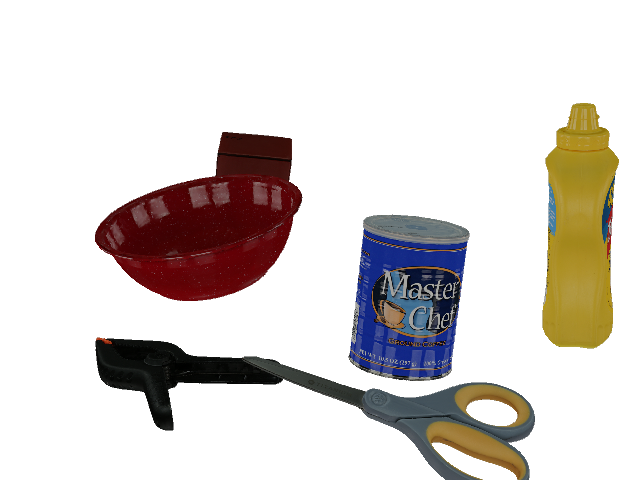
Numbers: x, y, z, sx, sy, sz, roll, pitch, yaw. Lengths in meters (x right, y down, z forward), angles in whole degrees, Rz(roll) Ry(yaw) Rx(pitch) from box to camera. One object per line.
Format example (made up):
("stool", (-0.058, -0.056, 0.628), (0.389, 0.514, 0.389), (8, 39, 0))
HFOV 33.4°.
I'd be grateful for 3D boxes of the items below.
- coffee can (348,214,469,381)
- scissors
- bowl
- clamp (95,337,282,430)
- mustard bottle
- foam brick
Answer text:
("coffee can", (0.085, 0.053, 1.039), (0.103, 0.140, 0.103), (6, 12, -1))
("scissors", (0.055, 0.102, 0.709), (0.202, 0.016, 0.096), (29, 43, 25))
("bowl", (-0.089, 0.002, 0.829), (0.162, 0.055, 0.162), (-9, 23, 4))
("clamp", (-0.165, 0.137, 1.087), (0.210, 0.036, 0.164), (10, 17, 32))
("mustard bottle", (0.211, -0.016, 0.870), (0.058, 0.192, 0.096), (2, 18, 16))
("foam brick", (-0.070, -0.078, 1.128), (0.078, 0.051, 0.053), (5, 31, -2))
